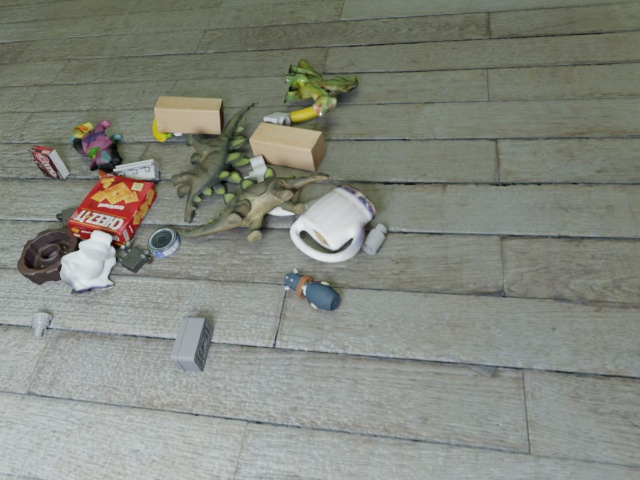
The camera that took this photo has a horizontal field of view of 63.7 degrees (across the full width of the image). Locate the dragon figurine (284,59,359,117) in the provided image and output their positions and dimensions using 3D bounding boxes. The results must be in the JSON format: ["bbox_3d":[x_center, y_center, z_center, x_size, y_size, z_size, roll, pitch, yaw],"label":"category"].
[{"bbox_3d":[0.009,-0.529,1.737,0.243,0.119,0.420,8,41,5],"label":"dragon figurine"}]

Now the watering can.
[{"bbox_3d":[0.004,-0.069,1.378,0.226,0.102,0.352,-39,47,-15],"label":"watering can"}]

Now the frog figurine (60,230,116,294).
[{"bbox_3d":[-0.612,0.052,1.367,0.137,0.159,0.123,0,7,-33],"label":"frog figurine"}]
